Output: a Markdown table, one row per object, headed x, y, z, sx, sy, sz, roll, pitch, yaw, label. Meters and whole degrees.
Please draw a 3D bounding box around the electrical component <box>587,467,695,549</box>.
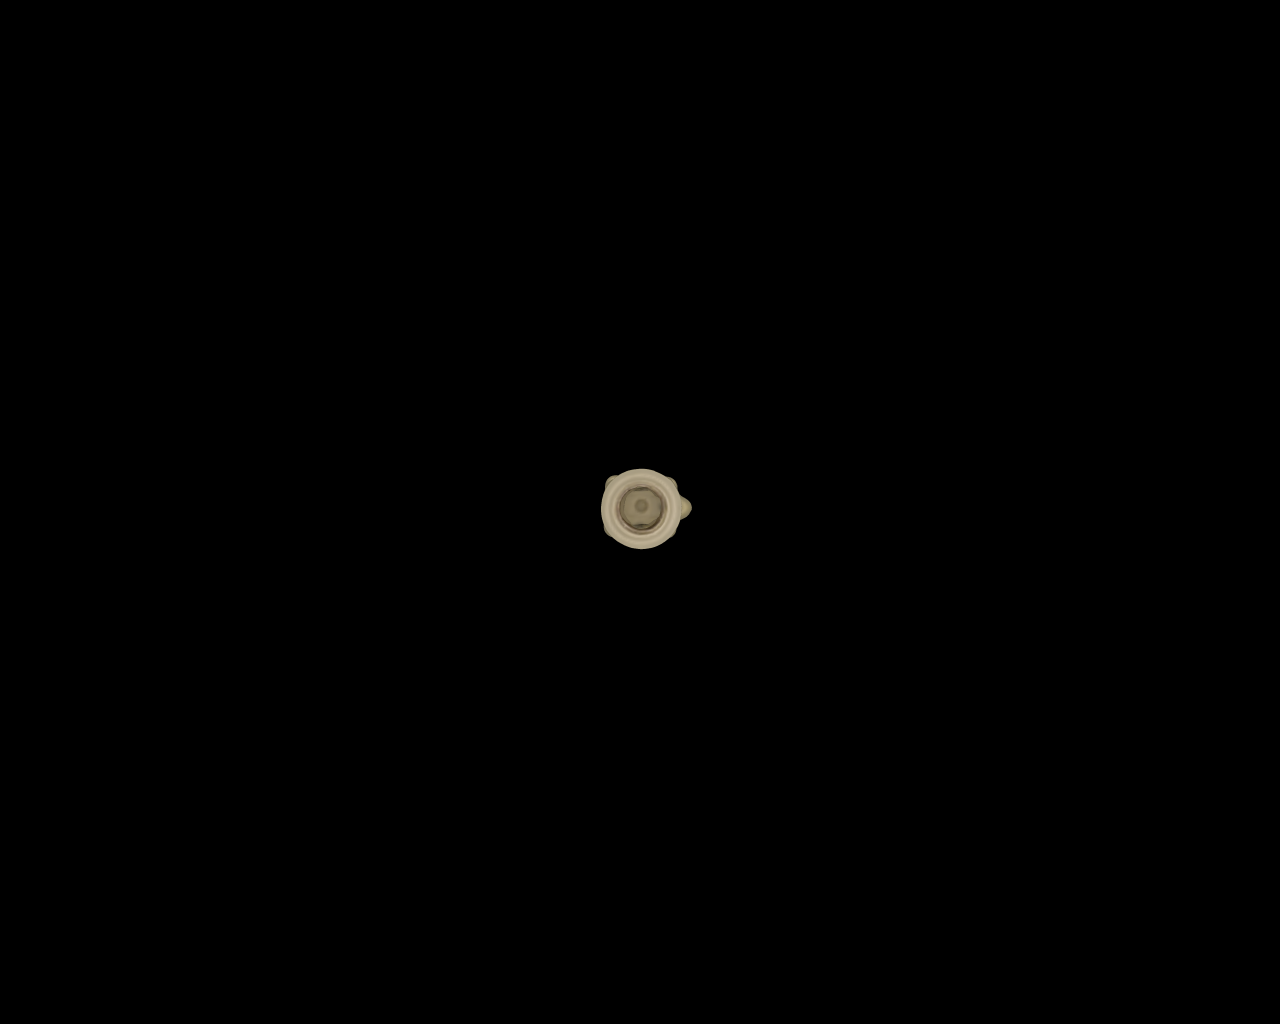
| x | y | z | sx | sy | sz | roll | pitch | yaw | label |
| --- | --- | --- | --- | --- | --- | --- | --- | --- | --- |
| 0.001 | -0.003 | 0.650 | 0.066 | 0.048 | 0.055 | 0 | 0 | 0 | electrical component |
